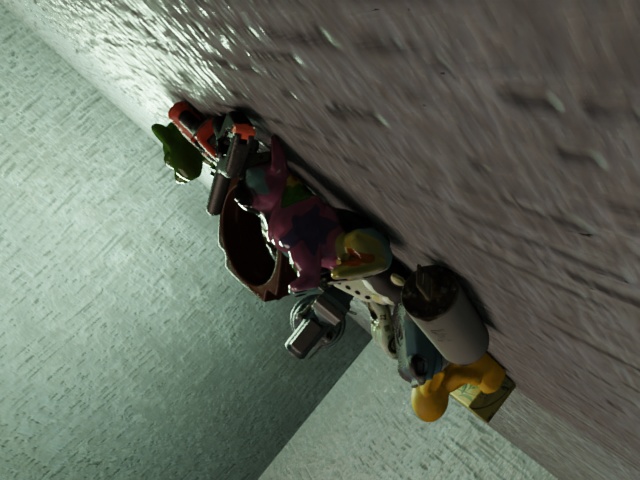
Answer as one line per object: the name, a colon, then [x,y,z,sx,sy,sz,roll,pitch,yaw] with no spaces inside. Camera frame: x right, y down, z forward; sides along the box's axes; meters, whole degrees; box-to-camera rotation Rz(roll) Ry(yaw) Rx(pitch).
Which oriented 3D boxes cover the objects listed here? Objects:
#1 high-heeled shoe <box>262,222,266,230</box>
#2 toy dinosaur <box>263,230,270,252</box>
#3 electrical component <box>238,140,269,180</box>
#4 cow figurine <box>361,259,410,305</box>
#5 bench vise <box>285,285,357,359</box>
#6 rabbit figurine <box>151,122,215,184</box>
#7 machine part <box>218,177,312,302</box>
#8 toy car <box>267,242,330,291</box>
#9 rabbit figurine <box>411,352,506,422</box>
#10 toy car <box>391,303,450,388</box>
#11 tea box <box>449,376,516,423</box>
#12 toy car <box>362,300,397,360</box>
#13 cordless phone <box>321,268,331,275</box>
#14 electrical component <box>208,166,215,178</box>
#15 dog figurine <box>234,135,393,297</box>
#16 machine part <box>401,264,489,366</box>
high-heeled shoe: [-0.160,-0.084,1.360,0.249,0.086,0.145,32,168,25]
toy dinosaur: [-0.083,0.016,1.492,0.472,0.105,0.198,42,179,32]
electrical component: [-0.091,-0.112,0.822,0.063,0.094,0.021,-4,162,23]
cow figurine: [0.077,0.040,0.862,0.167,0.068,0.098,39,168,-16]
bench vise: [0.016,0.144,1.159,0.129,0.223,0.240,27,-171,7]
rabbit figurine: [-0.293,-0.199,1.189,0.170,0.121,0.158,-122,9,-61]
machine part: [-0.089,-0.015,0.921,0.202,0.087,0.200,33,126,41]
toy car: [-0.040,0.060,1.299,0.202,0.053,0.089,36,-178,5]
rabbit figurine: [0.231,0.256,0.984,0.162,0.173,0.122,40,179,-39]
toy car: [0.181,0.162,0.903,0.103,0.161,0.109,-2,158,-6]
tea box: [0.301,0.284,1.098,0.068,0.098,0.170,42,172,-21]
toy car: [0.131,0.166,1.168,0.073,0.056,0.201,-152,44,-73]
cordless phone: [-0.003,-0.003,1.053,0.147,0.088,0.184,38,-168,18]
electrical component: [-0.210,-0.145,1.314,0.134,0.058,0.115,44,171,-31]
dog figurine: [-0.013,-0.039,0.750,0.108,0.192,0.219,75,179,-84]
machine part: [0.171,0.105,0.720,0.079,0.079,0.243,35,171,41]
